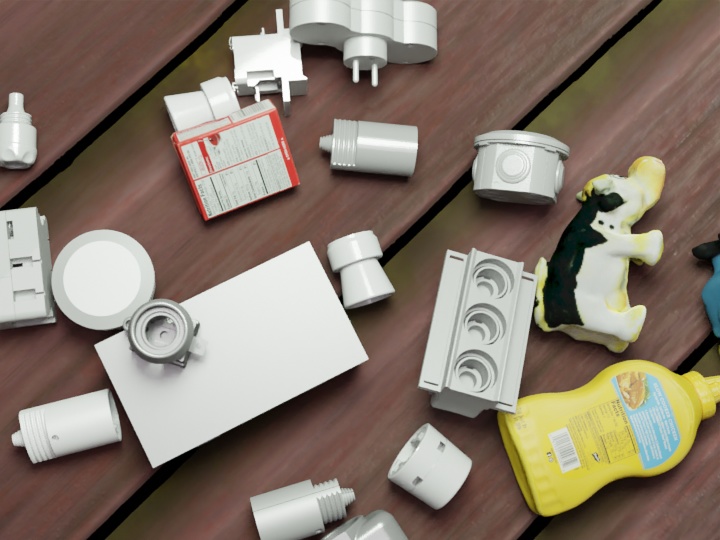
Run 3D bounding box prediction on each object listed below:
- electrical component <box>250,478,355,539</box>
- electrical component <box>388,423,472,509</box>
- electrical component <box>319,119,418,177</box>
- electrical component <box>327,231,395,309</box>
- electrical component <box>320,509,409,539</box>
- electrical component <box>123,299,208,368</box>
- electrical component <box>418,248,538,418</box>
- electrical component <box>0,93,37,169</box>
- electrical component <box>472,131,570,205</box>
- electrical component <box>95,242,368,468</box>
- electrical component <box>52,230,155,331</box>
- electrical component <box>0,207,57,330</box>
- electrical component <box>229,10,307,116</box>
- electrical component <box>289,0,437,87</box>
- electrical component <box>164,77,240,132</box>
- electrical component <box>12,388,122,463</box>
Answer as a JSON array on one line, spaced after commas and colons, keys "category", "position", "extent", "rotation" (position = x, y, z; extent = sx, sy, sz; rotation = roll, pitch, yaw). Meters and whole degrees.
[{"category": "electrical component", "position": [-0.044, 0.192, 0.865], "extent": [0.081, 0.043, 0.043], "rotation": [-16, 83, -7]}, {"category": "electrical component", "position": [0.058, 0.161, 0.874], "extent": [0.047, 0.055, 0.055], "rotation": [37, 80, -2]}, {"category": "electrical component", "position": [0.006, -0.104, 0.916], "extent": [0.081, 0.043, 0.043], "rotation": [5, 81, -4]}, {"category": "electrical component", "position": [0.000, 0.000, 0.898], "extent": [0.045, 0.045, 0.055], "rotation": [-17, 83, -8]}, {"category": "electrical component", "position": [-0.005, 0.236, 0.856], "extent": [0.095, 0.053, 0.059], "rotation": [-33, 85, -9]}, {"category": "electrical component", "position": [-0.148, 0.048, 0.809], "extent": [0.066, 0.055, 0.048], "rotation": [18, 80, -2]}, {"category": "electrical component", "position": [0.094, 0.053, 0.876], "extent": [0.079, 0.063, 0.121], "rotation": [16, 65, -4]}, {"category": "electrical component", "position": [-0.287, -0.117, 0.896], "extent": [0.035, 0.035, 0.061], "rotation": [-1, 79, -5]}, {"category": "electrical component", "position": [0.134, -0.086, 0.907], "extent": [0.080, 0.080, 0.051], "rotation": [8, 86, -4]}, {"category": "electrical component", "position": [-0.102, 0.069, 0.870], "extent": [0.186, 0.060, 0.105], "rotation": [-26, 84, -9]}, {"category": "electrical component", "position": [-0.206, 0.010, 0.875], "extent": [0.080, 0.051, 0.080], "rotation": [1, 81, -5]}, {"category": "electrical component", "position": [-0.282, 0.000, 0.870], "extent": [0.056, 0.050, 0.089], "rotation": [-7, 81, -7]}, {"category": "electrical component", "position": [-0.078, -0.176, 0.920], "extent": [0.064, 0.042, 0.081], "rotation": [-4, 81, -5]}, {"category": "electrical component", "position": [0.004, -0.191, 0.905], "extent": [0.138, 0.052, 0.073], "rotation": [5, 80, -32]}, {"category": "electrical component", "position": [-0.132, -0.134, 0.908], "extent": [0.055, 0.045, 0.045], "rotation": [-22, 84, -9]}, {"category": "electrical component", "position": [-0.236, 0.125, 0.858], "extent": [0.081, 0.043, 0.043], "rotation": [-14, 83, -7]}]
